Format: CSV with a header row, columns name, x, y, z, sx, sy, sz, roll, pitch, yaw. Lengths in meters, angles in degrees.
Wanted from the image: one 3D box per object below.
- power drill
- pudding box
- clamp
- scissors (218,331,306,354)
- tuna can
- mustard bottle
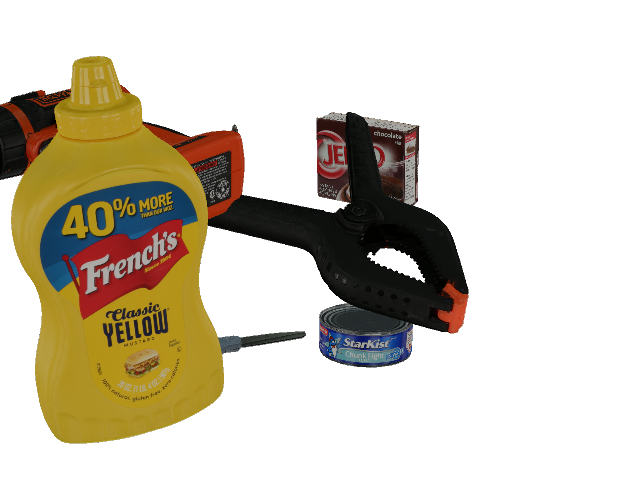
name,x,y,z,sx,sy,sz,roll,pitch,yaw
power drill,-0.160,-0.057,0.732,0.188,0.057,0.184,22,34,35
pudding box,0.050,-0.086,1.149,0.114,0.090,0.039,11,25,29
clamp,0.014,-0.006,0.723,0.164,0.036,0.210,-23,48,-24
scissors,-0.102,0.125,1.187,0.201,0.016,0.096,3,26,-16
tuna can,0.041,0.085,0.966,0.086,0.034,0.086,1,14,-1
mustard bottle,-0.103,0.004,0.535,0.096,0.192,0.058,-12,25,-22
